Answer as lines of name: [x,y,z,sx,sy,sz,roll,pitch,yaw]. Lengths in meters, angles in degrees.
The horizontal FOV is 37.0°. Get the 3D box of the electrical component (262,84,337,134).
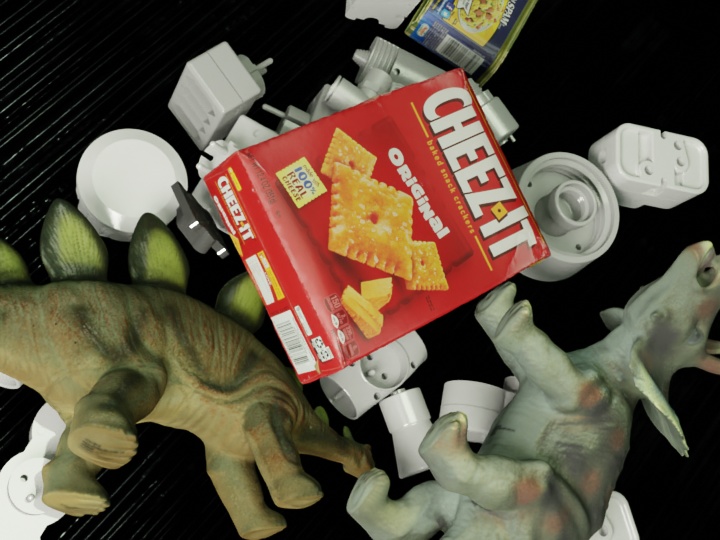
electrical component: [-0.048,-0.109,0.869,0.076,0.047,0.083,24,69,-13]

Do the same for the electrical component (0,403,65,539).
electrical component: [-0.218,0.146,0.723,0.052,0.074,0.138,33,67,-10]

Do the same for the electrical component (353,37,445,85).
electrical component: [0.032,-0.166,0.915,0.081,0.043,0.043,25,69,-12]

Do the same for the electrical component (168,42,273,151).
electrical component: [-0.100,-0.143,0.839,0.076,0.083,0.047,-36,90,-25]

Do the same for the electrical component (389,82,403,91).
electrical component: [0.045,-0.081,0.890,0.109,0.056,0.108,27,68,-12]

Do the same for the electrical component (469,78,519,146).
electrical component: [0.104,-0.138,0.936,0.040,0.040,0.078,-36,89,-24]

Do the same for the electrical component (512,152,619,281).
electrical component: [0.172,-0.049,0.926,0.108,0.060,0.108,5,74,-19]

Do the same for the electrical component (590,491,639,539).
electrical component: [0.163,0.213,0.854,0.095,0.059,0.053,-13,81,-22]

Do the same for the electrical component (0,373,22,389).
electrical component: [-0.245,0.049,0.756,0.066,0.048,0.055,29,60,-11]

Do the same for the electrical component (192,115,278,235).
electrical component: [-0.096,-0.074,0.807,0.047,0.076,0.083,32,91,30]

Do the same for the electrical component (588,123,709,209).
electrical component: [0.256,-0.091,0.969,0.095,0.059,0.053,9,73,-18]

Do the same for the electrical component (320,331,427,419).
electrical component: [0.000,0.062,0.842,0.077,0.044,0.079,-38,91,-25]

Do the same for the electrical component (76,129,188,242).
electrical component: [-0.173,-0.061,0.808,0.080,0.051,0.080,5,74,-19]

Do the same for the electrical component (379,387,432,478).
electrical component: [0.041,0.125,0.843,0.044,0.044,0.065,-15,77,-23]

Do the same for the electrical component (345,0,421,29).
electrical component: [0.026,-0.253,0.912,0.050,0.089,0.055,9,73,-19]

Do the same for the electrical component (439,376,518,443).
electrical component: [0.133,0.109,0.875,0.138,0.052,0.073,16,71,-15]
